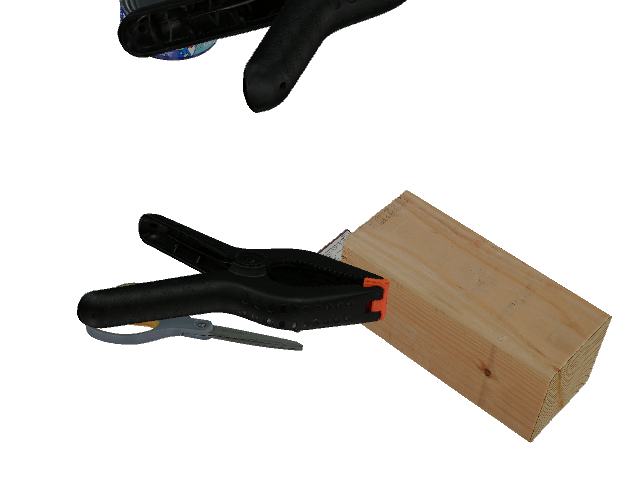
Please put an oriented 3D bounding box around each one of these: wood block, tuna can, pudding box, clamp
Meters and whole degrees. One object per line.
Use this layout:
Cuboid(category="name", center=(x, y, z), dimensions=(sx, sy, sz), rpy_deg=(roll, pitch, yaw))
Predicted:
Cuboid(category="wood block", center=(0.121, 0.059, 0.890), dimensions=(0.206, 0.091, 0.090), rpy_deg=(34, 54, 26))
Cuboid(category="tuna can", center=(-0.125, -0.189, 0.891), dimensions=(0.086, 0.086, 0.034), rpy_deg=(0, -39, -11))
Cuboid(category="pudding box", center=(0.001, 0.046, 1.241), dimensions=(0.039, 0.090, 0.113), rpy_deg=(35, 33, 9))
Cuboid(category="clamp", center=(-0.005, -0.118, 0.536), dimensions=(0.171, 0.039, 0.120), rpy_deg=(-31, 46, -18))
Cuboid(category="clamp", center=(-0.057, 0.025, 0.775), dimensions=(0.210, 0.036, 0.164), rpy_deg=(4, 24, -2))

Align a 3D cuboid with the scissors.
Cuboid(category="scissors", center=(-0.120, 0.073, 1.016), dimensions=(0.201, 0.016, 0.096), rpy_deg=(1, 32, -6))
